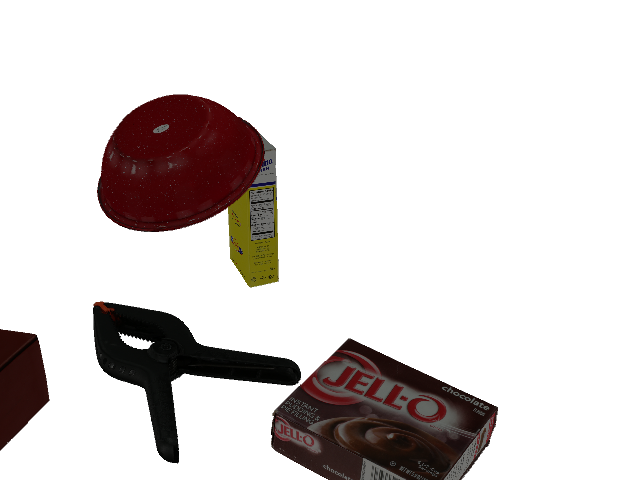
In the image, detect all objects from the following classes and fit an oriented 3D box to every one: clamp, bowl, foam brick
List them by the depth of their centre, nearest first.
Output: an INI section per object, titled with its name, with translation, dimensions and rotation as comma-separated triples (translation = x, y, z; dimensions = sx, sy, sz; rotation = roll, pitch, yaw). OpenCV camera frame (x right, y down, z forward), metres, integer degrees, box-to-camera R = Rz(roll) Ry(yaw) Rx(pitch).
[foam brick]
translation = -0.218, 0.098, 0.679
dimensions = 0.053, 0.051, 0.078
rotation = 6, 29, 22
[bowl]
translation = -0.135, -0.083, 0.966
dimensions = 0.162, 0.162, 0.055
rotation = 0, -43, 19
[clamp]
translation = -0.133, 0.112, 0.998
dimensions = 0.164, 0.036, 0.210
rotation = -22, 42, -37

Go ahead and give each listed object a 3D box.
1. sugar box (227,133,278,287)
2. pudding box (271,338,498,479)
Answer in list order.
[sugar box]
translation = -0.085, -0.042, 1.307
dimensions = 0.048, 0.176, 0.093
rotation = -11, 26, -17
[pudding box]
translation = 0.040, 0.116, 0.661
dimensions = 0.114, 0.039, 0.089
rotation = 25, 39, 23
